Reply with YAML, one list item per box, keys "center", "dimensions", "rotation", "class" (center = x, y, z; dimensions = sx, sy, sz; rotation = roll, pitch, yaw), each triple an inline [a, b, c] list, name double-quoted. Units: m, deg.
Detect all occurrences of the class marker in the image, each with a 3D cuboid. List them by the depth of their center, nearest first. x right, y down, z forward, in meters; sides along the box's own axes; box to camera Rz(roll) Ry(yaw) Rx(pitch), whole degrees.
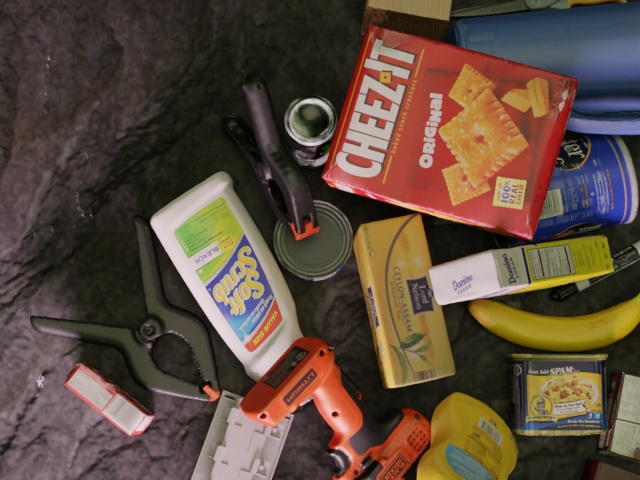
- center: [0.305, 0.034, 1.161]
  dimensions: [0.121, 0.020, 0.020]
  rotation: [-28, 83, -5]
  class: "marker"

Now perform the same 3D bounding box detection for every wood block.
- center: [0.107, -0.329, 1.177]
  dimensions: [0.091, 0.090, 0.206]
  rotation: [9, 80, -1]
  class: "wood block"

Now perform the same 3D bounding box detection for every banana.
- center: [0.259, 0.086, 1.141]
  dimensions: [0.198, 0.037, 0.069]
  rotation: [-6, 89, 1]
  class: "banana"

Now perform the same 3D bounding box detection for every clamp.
- center: [-0.048, -0.085, 1.100]
  dimensions: [0.039, 0.120, 0.171]
  rotation: [-28, 76, -18]
  class: "clamp"
- center: [-0.177, 0.086, 1.132]
  dimensions: [0.210, 0.036, 0.164]
  rotation: [37, 82, 3]
  class: "clamp"

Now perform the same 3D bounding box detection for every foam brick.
- center: [0.313, 0.265, 1.109]
  dimensions: [0.078, 0.051, 0.053]
  rotation: [18, 82, 1]
  class: "foam brick"

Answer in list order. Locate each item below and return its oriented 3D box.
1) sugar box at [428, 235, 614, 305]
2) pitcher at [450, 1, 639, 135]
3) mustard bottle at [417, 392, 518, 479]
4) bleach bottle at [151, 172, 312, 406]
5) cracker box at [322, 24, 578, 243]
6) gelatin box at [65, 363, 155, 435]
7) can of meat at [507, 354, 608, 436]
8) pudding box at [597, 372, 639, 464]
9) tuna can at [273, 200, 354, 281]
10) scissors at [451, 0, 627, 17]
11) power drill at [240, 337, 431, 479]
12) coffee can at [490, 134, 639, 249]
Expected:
- center: [0.205, 0.030, 1.080]
  dimensions: [0.175, 0.094, 0.048]
  rotation: [-9, 83, -38]
  class: "sugar box"
- center: [0.265, -0.180, 1.135]
  dimensions: [0.243, 0.149, 0.145]
  rotation: [-3, 94, 1]
  class: "pitcher"
- center: [0.141, 0.234, 1.042]
  dimensions: [0.096, 0.191, 0.058]
  rotation: [44, 118, -6]
  class: "mustard bottle"
- center: [-0.072, 0.058, 1.127]
  dimensions: [0.102, 0.068, 0.251]
  rotation: [-34, 86, -5]
  class: "bleach bottle"
- center: [0.128, -0.105, 1.051]
  dimensions: [0.214, 0.072, 0.164]
  rotation: [17, 88, 8]
  class: "cracker box"
- center: [-0.216, 0.164, 1.101]
  dimensions: [0.089, 0.073, 0.030]
  rotation: [37, 81, 5]
  class: "gelatin box"
- center: [0.250, 0.162, 1.121]
  dimensions: [0.102, 0.057, 0.084]
  rotation: [0, 83, -2]
  class: "can of meat"
- center: [0.360, 0.195, 1.128]
  dimensions: [0.113, 0.039, 0.090]
  rotation: [14, 80, -1]
  class: "pudding box"
- center: [-0.008, 0.001, 1.151]
  dimensions: [0.086, 0.034, 0.086]
  rotation: [0, 81, -2]
  class: "tuna can"
- center: [0.249, -0.287, 1.211]
  dimensions: [0.201, 0.016, 0.096]
  rotation: [6, 80, -1]
  class: "scissors"
- center: [0.007, 0.205, 1.073]
  dimensions: [0.184, 0.057, 0.187]
  rotation: [-48, 114, -17]
  class: "power drill"
- center: [0.250, -0.053, 1.131]
  dimensions: [0.140, 0.103, 0.103]
  rotation: [-13, 82, -3]
  class: "coffee can"
